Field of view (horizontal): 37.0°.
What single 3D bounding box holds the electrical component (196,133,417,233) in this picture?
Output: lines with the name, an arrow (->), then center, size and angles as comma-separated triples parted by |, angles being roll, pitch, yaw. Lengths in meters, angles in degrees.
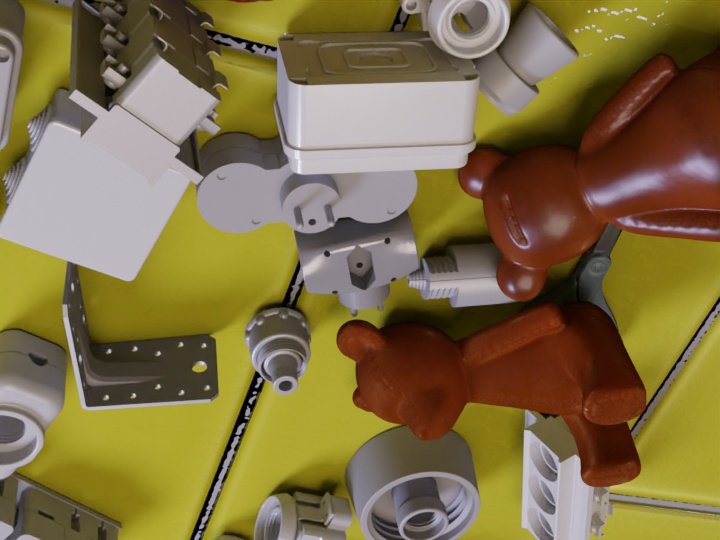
electrical component -> -0.032, -0.048, 0.670 | 0.138, 0.073, 0.052 | -5, 128, -8

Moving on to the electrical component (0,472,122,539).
electrical component -> -0.290, 0.210, 0.823 | 0.105, 0.060, 0.186 | -41, 124, 19

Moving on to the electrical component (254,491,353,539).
electrical component -> -0.050, 0.214, 0.879 | 0.057, 0.058, 0.078 | 17, 122, -26

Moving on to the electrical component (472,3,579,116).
electrical component -> 0.099, -0.127, 0.656 | 0.045, 0.045, 0.055 | 34, 115, -31

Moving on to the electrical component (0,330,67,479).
electrical component -> -0.247, 0.097, 0.746 | 0.054, 0.059, 0.095 | 28, 117, -29

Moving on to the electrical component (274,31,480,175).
electrical component -> 0.008, -0.100, 0.637 | 0.113, 0.078, 0.057 | -3, 125, -9

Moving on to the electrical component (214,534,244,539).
electrical component -> -0.117, 0.257, 0.906 | 0.048, 0.048, 0.062 | 19, 127, -24

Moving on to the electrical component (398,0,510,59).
electrical component -> 0.059, -0.153, 0.621 | 0.066, 0.055, 0.048 | -12, 128, -3

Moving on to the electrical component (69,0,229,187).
electrical component -> -0.113, -0.108, 0.577 | 0.079, 0.121, 0.063 | 35, 111, -31

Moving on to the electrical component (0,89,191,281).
electrical component -> -0.162, -0.052, 0.656 | 0.100, 0.048, 0.099 | 21, 120, -25

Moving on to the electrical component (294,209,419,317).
electrical component -> 0.000, 0.000, 0.733 | 0.077, 0.043, 0.079 | -12, 128, -2

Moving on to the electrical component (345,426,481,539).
electrical component -> 0.046, 0.185, 0.874 | 0.108, 0.060, 0.108 | -6, 128, -8

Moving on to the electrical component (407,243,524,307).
electrical component -> 0.073, 0.004, 0.752 | 0.081, 0.043, 0.043 | -4, 128, -9

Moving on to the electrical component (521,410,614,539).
electrical component -> 0.173, 0.173, 0.888 | 0.063, 0.079, 0.121 | -24, 132, -22

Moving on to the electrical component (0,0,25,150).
electrical component -> -0.245, -0.113, 0.586 | 0.113, 0.057, 0.078 | 9, 124, -18

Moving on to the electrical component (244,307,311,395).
electrical component -> -0.056, 0.060, 0.756 | 0.048, 0.062, 0.048 | -6, 128, -7
